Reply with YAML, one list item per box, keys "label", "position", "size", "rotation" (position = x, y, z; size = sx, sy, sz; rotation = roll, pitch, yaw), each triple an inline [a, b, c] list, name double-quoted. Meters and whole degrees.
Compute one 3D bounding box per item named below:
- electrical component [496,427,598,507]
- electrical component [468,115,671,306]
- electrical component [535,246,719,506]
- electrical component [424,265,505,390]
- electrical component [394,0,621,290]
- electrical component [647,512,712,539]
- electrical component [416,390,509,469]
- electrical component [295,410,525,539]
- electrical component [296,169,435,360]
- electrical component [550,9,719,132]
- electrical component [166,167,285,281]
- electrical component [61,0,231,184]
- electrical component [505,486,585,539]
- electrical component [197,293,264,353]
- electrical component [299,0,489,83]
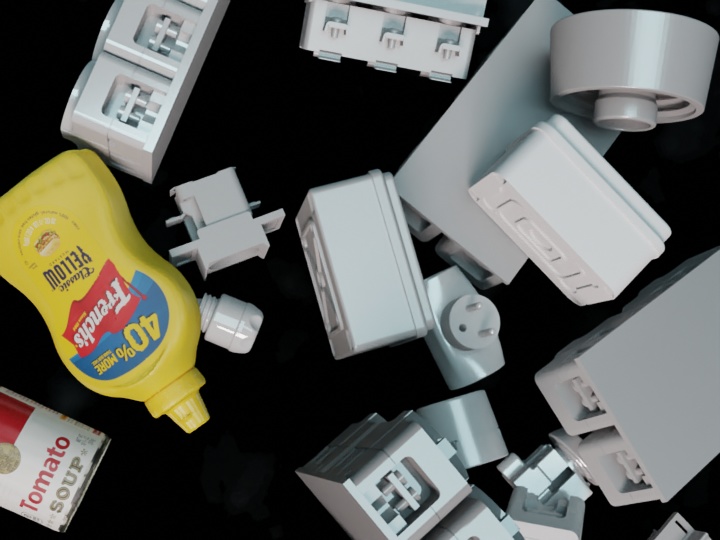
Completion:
- label: "electrical component"
  position: [0.138, 0.143, 0.751]
  size: [0.055, 0.048, 0.066]
  rotation: [-42, 91, -6]
- label: "electrical component"
  position: [0.135, -0.038, 0.696]
  size: [0.057, 0.078, 0.113]
  rotation: [-45, 92, -11]
- label: "electrical component"
  position: [0.219, 0.068, 0.745]
  size: [0.186, 0.060, 0.105]
  rotation: [-31, 88, -32]
- label: "electrical component"
  position: [0.070, 0.037, 0.733]
  size: [0.043, 0.079, 0.077]
  rotation: [-26, 90, -20]
- label: "electrical component"
  position: [0.109, -0.090, 0.771]
  size: [0.105, 0.060, 0.186]
  rotation: [39, 77, -3]
- label: "electrical component"
  position: [0.200, 0.238, 0.739]
  size: [0.078, 0.063, 0.121]
  rotation: [46, 76, -2]
- label: "electrical component"
  position: [0.069, 0.111, 0.737]
  size: [0.055, 0.055, 0.047]
  rotation: [-14, 81, -13]
- label: "electrical component"
  position: [0.029, 0.146, 0.655]
  size: [0.060, 0.186, 0.105]
  rotation: [-40, 91, -14]
- label: "electrical component"
  position: [0.000, 0.000, 0.712]
  size: [0.056, 0.109, 0.108]
  rotation: [-15, 85, -10]
- label: "electrical component"
  position: [0.176, -0.124, 0.704]
  size: [0.108, 0.108, 0.060]
  rotation: [7, 86, -10]
- label: "electrical component"
  position: [-0.096, -0.033, 0.732]
  size: [0.081, 0.042, 0.063]
  rotation: [-21, 85, -14]
- label: "electrical component"
  position: [-0.139, -0.145, 0.715]
  size: [0.062, 0.089, 0.150]
  rotation: [22, 78, -7]
- label: "electrical component"
  position: [0.117, 0.199, 0.709]
  size: [0.050, 0.056, 0.089]
  rotation: [7, 107, 15]
- label: "electrical component"
  position: [-0.098, 0.032, 0.726]
  size: [0.061, 0.035, 0.035]
  rotation: [22, 78, -5]
- label: "electrical component"
  position: [0.021, -0.174, 0.763]
  size: [0.121, 0.078, 0.063]
  rotation: [9, 102, -10]
